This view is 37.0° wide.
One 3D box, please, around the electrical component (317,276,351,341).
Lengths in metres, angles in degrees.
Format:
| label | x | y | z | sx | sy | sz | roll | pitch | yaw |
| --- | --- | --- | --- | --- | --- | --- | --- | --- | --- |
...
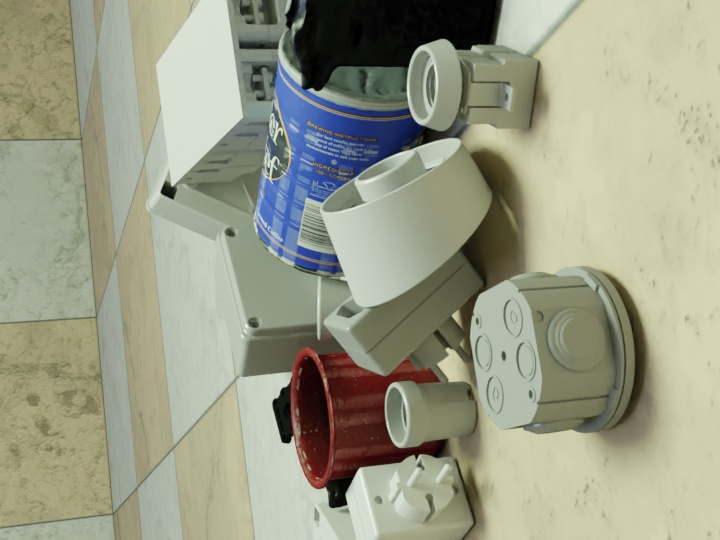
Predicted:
| label | x | y | z | sx | sy | sz | roll | pitch | yaw |
| --- | --- | --- | --- | --- | --- | --- | --- | --- | --- |
| electrical component | 0.004 | 0.026 | 0.733 | 0.044 | 0.065 | 0.044 | 180 | 90 | -89 |

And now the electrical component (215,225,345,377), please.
| label | x | y | z | sx | sy | sz | roll | pitch | yaw |
| --- | --- | --- | --- | --- | --- | --- | --- | --- | --- |
| electrical component | -0.048 | 0.019 | 0.817 | 0.056 | 0.109 | 0.108 | 105 | 154 | -46 |

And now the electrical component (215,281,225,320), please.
| label | x | y | z | sx | sy | sz | roll | pitch | yaw |
| --- | --- | --- | --- | --- | --- | --- | --- | --- | --- |
| electrical component | -0.120 | 0.012 | 1.106 | 0.066 | 0.047 | 0.076 | -169 | 75 | -69 |

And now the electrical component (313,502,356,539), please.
| label | x | y | z | sx | sy | sz | roll | pitch | yaw |
| --- | --- | --- | --- | --- | --- | --- | --- | --- | --- |
| electrical component | 0.005 | 0.236 | 0.777 | 0.109 | 0.056 | 0.108 | -138 | 48 | -63 |

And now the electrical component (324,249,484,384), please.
| label | x | y | z | sx | sy | sz | roll | pitch | yaw |
| --- | --- | --- | --- | --- | --- | --- | --- | --- | --- |
| electrical component | 0.037 | 0.034 | 0.645 | 0.075 | 0.083 | 0.047 | 52 | 167 | -15 |

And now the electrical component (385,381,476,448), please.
| label | x | y | z | sx | sy | sz | roll | pitch | yaw |
| --- | --- | --- | --- | --- | --- | --- | --- | --- | --- |
| electrical component | 0.043 | 0.087 | 0.661 | 0.040 | 0.046 | 0.040 | 177 | 90 | -70 |

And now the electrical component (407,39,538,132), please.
| label | x | y | z | sx | sy | sz | roll | pitch | yaw |
| --- | --- | --- | --- | --- | --- | --- | --- | --- | --- |
| electrical component | 0.058 | -0.099 | 0.577 | 0.066 | 0.055 | 0.048 | -132 | 43 | -61 |

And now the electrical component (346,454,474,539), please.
| label | x | y | z | sx | sy | sz | roll | pitch | yaw |
| --- | --- | --- | --- | --- | --- | --- | --- | --- | --- |
| electrical component | 0.035 | 0.139 | 0.663 | 0.076 | 0.066 | 0.047 | 112 | 149 | -51 |

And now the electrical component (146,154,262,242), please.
| label | x | y | z | sx | sy | sz | roll | pitch | yaw |
| --- | --- | --- | --- | --- | --- | --- | --- | --- | --- |
| electrical component | -0.115 | -0.083 | 0.942 | 0.056 | 0.109 | 0.108 | -29 | 39 | 66 |

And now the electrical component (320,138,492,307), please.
| label | x | y | z | sx | sy | sz | roll | pitch | yaw |
| --- | --- | --- | --- | --- | --- | --- | --- | --- | --- |
| electrical component | 0.027 | -0.031 | 0.617 | 0.064 | 0.099 | 0.099 | 63 | 166 | -15 |

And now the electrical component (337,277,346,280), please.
| label | x | y | z | sx | sy | sz | roll | pitch | yaw |
| --- | --- | --- | --- | --- | --- | --- | --- | --- | --- |
| electrical component | 0.000 | 0.000 | 0.776 | 0.062 | 0.048 | 0.048 | 65 | 153 | 27 |

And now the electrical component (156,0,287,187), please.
| label | x | y | z | sx | sy | sz | roll | pitch | yaw |
| --- | --- | --- | --- | --- | --- | --- | --- | --- | --- |
| electrical component | -0.098 | -0.139 | 0.824 | 0.186 | 0.060 | 0.105 | -24 | 73 | 63 |

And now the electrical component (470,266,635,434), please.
| label | x | y | z | sx | sy | sz | roll | pitch | yaw |
| --- | --- | --- | --- | --- | --- | --- | --- | --- | --- |
| electrical component | 0.091 | 0.039 | 0.513 | 0.080 | 0.051 | 0.080 | 177 | 90 | -71 |
